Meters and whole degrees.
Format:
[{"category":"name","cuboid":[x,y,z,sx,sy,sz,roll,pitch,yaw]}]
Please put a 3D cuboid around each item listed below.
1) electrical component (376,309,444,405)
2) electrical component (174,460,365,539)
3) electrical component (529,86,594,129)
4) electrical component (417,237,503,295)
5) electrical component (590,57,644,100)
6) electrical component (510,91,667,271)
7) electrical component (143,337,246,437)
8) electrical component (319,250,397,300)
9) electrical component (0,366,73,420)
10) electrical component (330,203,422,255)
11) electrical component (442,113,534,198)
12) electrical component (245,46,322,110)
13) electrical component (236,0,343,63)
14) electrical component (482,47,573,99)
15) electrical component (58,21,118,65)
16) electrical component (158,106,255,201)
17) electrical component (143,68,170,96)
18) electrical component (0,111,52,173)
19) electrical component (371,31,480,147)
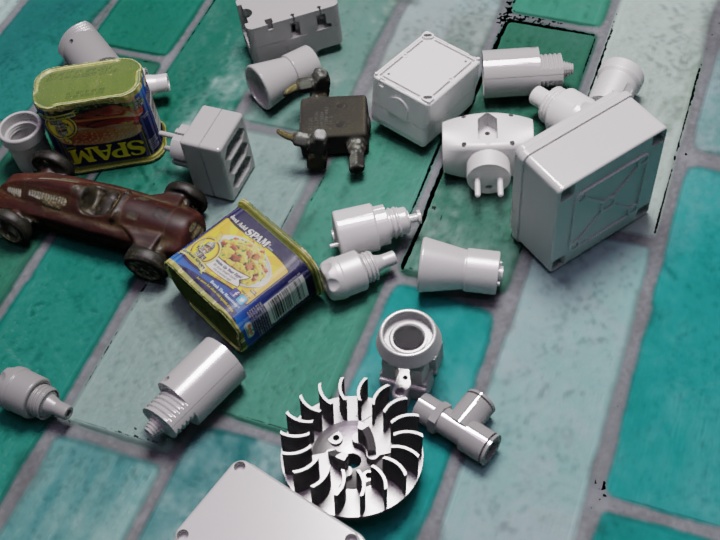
[{"category":"electrical component","cuboid":[0.037,0.061,0.798,0.048,0.055,0.066,13,56,16]},{"category":"electrical component","cuboid":[-0.057,0.188,0.712,0.113,0.057,0.078,27,61,25]},{"category":"electrical component","cuboid":[0.177,-0.139,0.941,0.043,0.043,0.062,-39,57,-21]},{"category":"electrical component","cuboid":[0.080,-0.001,0.850,0.065,0.044,0.044,7,54,6]},{"category":"electrical component","cuboid":[0.225,-0.158,0.952,0.040,0.040,0.046,20,63,21]},{"category":"electrical component","cuboid":[0.177,-0.069,0.847,0.109,0.108,0.056,-30,58,-16]},{"category":"electrical component","cuboid":[-0.128,0.093,0.802,0.043,0.043,0.081,32,63,27]},{"category":"electrical component","cuboid":[0.000,0.000,0.862,0.061,0.035,0.035,-20,53,-11]},{"category":"electrical component","cuboid":[-0.246,0.098,0.819,0.061,0.035,0.035,21,58,18]},{"category":"electrical component","cuboid":[0.012,-0.035,0.884,0.078,0.040,0.040,-13,53,-2]},{"category":"electrical component","cuboid":[0.109,-0.092,0.913,0.077,0.043,0.079,-1,53,6]},{"category":"electrical component","cuboid":[-0.069,-0.183,1.006,0.065,0.044,0.044,-29,55,-21]},{"category":"electrical component","cuboid":[-0.067,-0.236,1.036,0.089,0.055,0.050,-18,53,-7]},{"category":"electrical component","cuboid":[0.152,-0.179,0.974,0.081,0.043,0.043,-3,53,5]},{"category":"electrical component","cuboid":[-0.265,-0.210,1.048,0.043,0.043,0.081,-31,55,-16]},{"category":"electrical component","cuboid":[-0.140,-0.106,0.940,0.077,0.065,0.047,14,56,17]},{"category":"electrical component","cuboid":[-0.211,-0.172,1.013,0.062,0.043,0.043,-9,52,-2]},{"category":"electrical component","cuboid":[-0.303,-0.115,0.979,0.040,0.046,0.040,-3,53,5]},{"category":"electrical component","cuboid":[0.062,-0.163,0.964,0.062,0.061,0.096,32,56,22]}]
